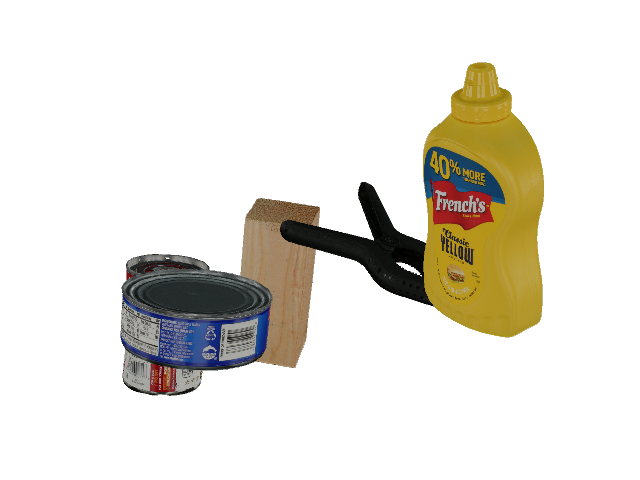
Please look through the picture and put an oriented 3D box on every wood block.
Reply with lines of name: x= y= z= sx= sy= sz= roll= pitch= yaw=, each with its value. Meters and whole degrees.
wood block: x=-0.060 y=0.057 z=1.464 sx=0.090 sy=0.206 sz=0.090 roll=9 pitch=22 yaw=6

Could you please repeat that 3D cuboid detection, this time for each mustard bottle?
mustard bottle: x=0.114 y=-0.032 z=0.755 sx=0.058 sy=0.192 sz=0.096 roll=-21 pitch=32 yaw=-30

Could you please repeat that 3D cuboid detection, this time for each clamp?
clamp: x=0.065 y=0.013 z=1.248 sx=0.164 sy=0.036 sz=0.210 roll=-22 pitch=52 yaw=-39

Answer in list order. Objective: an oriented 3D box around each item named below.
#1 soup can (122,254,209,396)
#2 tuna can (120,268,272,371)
soup can: x=-0.129 y=0.069 z=0.881 sx=0.068 sy=0.102 sz=0.068 roll=5 pitch=14 yaw=-1
tuna can: x=-0.071 y=0.044 z=0.612 sx=0.086 sy=0.034 sz=0.086 roll=5 pitch=14 yaw=-2
